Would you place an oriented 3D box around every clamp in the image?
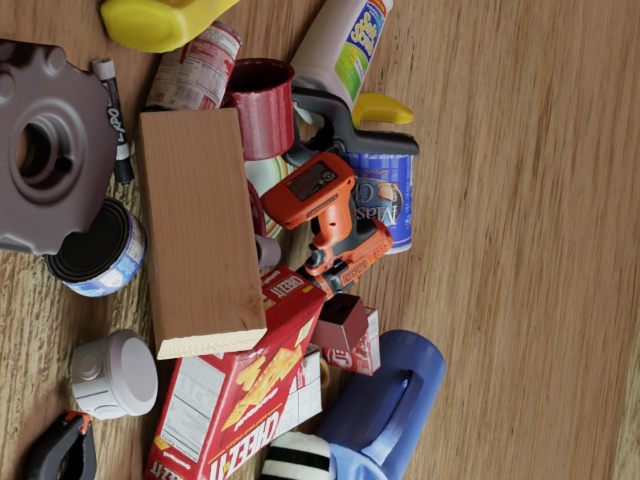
[{"bbox_3d":[0.005,-0.097,1.220,0.164,0.036,0.209,-49,132,6],"label":"clamp"},{"bbox_3d":[-0.239,0.244,0.969,0.171,0.039,0.120,-68,150,-22],"label":"clamp"}]

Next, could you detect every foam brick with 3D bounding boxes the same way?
[{"bbox_3d":[0.012,0.098,1.324,0.053,0.078,0.051,-53,142,-39],"label":"foam brick"}]

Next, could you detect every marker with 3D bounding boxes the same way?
[{"bbox_3d":[-0.189,-0.106,0.978,0.020,0.020,0.121,-40,131,-49],"label":"marker"}]

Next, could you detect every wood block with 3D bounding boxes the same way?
[{"bbox_3d":[-0.111,-0.006,0.962,0.090,0.090,0.206,125,-42,-69],"label":"wood block"}]

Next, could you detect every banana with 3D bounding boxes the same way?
[{"bbox_3d":[0.059,-0.158,1.351,0.037,0.069,0.197,-47,173,28],"label":"banana"}]

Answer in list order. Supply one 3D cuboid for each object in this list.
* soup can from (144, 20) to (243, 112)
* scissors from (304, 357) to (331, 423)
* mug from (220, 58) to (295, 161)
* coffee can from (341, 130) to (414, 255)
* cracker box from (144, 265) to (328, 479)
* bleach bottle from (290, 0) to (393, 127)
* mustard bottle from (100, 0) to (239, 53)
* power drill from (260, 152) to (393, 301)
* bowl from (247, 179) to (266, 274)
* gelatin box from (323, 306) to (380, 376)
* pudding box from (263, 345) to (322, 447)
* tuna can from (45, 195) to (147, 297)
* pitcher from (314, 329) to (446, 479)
[{"bbox_3d":[-0.122,-0.157,1.029,0.068,0.069,0.102,39,65,-57],"label":"soup can"},{"bbox_3d":[-0.040,0.167,1.317,0.201,0.016,0.096,35,68,-57],"label":"scissors"},{"bbox_3d":[-0.074,-0.128,1.098,0.117,0.093,0.081,-54,147,-52],"label":"mug"},{"bbox_3d":[0.066,-0.062,1.348,0.102,0.103,0.140,-23,117,-56],"label":"coffee can"},{"bbox_3d":[-0.086,0.151,1.105,0.163,0.072,0.214,-31,146,-53],"label":"cracker box"},{"bbox_3d":[0.035,-0.261,1.281,0.102,0.068,0.250,57,48,-49],"label":"bleach bottle"},{"bbox_3d":[-0.111,-0.242,0.995,0.191,0.096,0.058,-50,136,-42],"label":"mustard bottle"},{"bbox_3d":[-0.008,0.001,1.214,0.184,0.057,0.187,-38,146,-12],"label":"power drill"},{"bbox_3d":[-0.120,0.007,1.091,0.161,0.055,0.162,-24,119,-56],"label":"bowl"},{"bbox_3d":[0.038,0.127,1.383,0.030,0.073,0.089,-36,129,-50],"label":"gelatin box"},{"bbox_3d":[-0.047,0.182,1.269,0.113,0.039,0.090,-22,120,-41],"label":"pudding box"},{"bbox_3d":[-0.195,0.006,0.931,0.033,0.086,0.086,51,55,-55],"label":"tuna can"},{"bbox_3d":[0.086,0.231,1.431,0.242,0.149,0.145,-56,137,-42],"label":"pitcher"}]
